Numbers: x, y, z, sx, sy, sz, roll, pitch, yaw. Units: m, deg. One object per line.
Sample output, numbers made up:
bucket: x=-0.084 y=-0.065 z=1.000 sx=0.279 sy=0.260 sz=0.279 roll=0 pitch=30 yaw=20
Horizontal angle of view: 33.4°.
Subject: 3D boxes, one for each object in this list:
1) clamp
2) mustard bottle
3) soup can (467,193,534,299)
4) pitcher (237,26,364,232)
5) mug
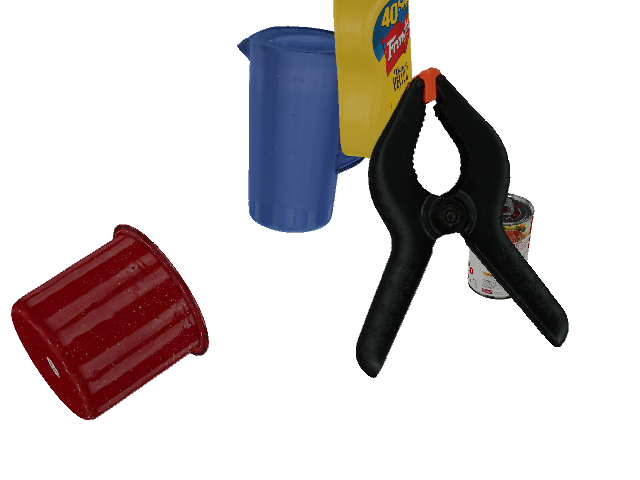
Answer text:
clamp: x=0.061 y=-0.006 z=0.595 sx=0.120 sy=0.171 sz=0.039 roll=-18 pitch=2 yaw=-10
mustard bottle: x=0.045 y=-0.174 z=0.912 sx=0.058 sy=0.192 sz=0.096 roll=11 pitch=33 yaw=26
soup can: x=0.202 y=0.006 z=1.199 sx=0.068 sy=0.102 sz=0.068 roll=-1 pitch=32 yaw=0
pitcher: x=-0.019 y=-0.136 z=1.323 sx=0.144 sy=0.243 sz=0.149 roll=-9 pitch=27 yaw=-29
mug: x=-0.131 y=0.052 z=0.636 sx=0.081 sy=0.093 sz=0.117 roll=-35 pitch=8 yaw=-25
